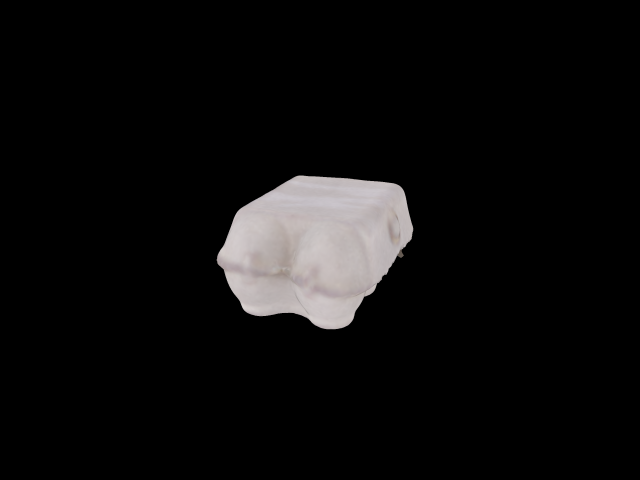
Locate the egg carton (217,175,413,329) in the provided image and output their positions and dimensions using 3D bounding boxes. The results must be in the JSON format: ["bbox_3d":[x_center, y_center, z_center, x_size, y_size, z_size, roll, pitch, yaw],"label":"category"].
[{"bbox_3d":[0.004,0.001,0.400,0.107,0.069,0.150,7,21,19],"label":"egg carton"}]
